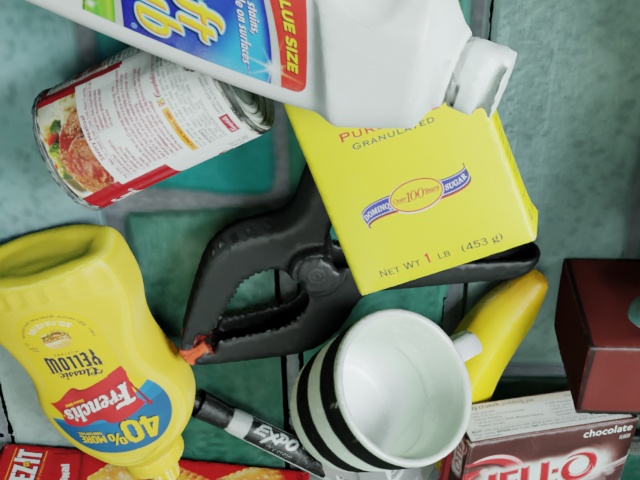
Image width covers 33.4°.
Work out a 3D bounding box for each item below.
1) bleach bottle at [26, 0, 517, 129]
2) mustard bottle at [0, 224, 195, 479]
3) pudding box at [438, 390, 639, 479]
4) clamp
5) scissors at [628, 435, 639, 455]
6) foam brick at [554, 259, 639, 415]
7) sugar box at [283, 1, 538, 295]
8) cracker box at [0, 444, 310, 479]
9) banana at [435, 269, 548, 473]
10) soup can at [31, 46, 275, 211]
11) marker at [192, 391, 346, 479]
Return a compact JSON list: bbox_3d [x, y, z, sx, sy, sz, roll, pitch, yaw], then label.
[{"bbox_3d":[-0.037,-0.118,0.446,0.251,0.068,0.103,24,127,10],"label":"bleach bottle"},{"bbox_3d":[-0.130,0.082,0.651,0.096,0.058,0.191,-12,125,14],"label":"mustard bottle"},{"bbox_3d":[0.131,0.139,0.659,0.113,0.039,0.090,-7,127,-16],"label":"pudding box"},{"bbox_3d":[-0.004,0.001,0.598,0.210,0.036,0.164,-28,119,17],"label":"clamp"},{"bbox_3d":[0.249,0.150,0.709,0.202,0.016,0.096,-11,125,11],"label":"scissors"},{"bbox_3d":[0.167,0.054,0.606,0.051,0.078,0.053,0,127,0],"label":"foam brick"},{"bbox_3d":[0.031,-0.071,0.506,0.093,0.048,0.176,-20,105,16],"label":"sugar box"},{"bbox_3d":[-0.120,0.229,0.751,0.213,0.072,0.164,6,125,-1],"label":"cracker box"},{"bbox_3d":[0.100,0.099,0.670,0.069,0.037,0.198,-12,128,-12],"label":"banana"},{"bbox_3d":[-0.083,-0.065,0.535,0.102,0.068,0.068,-23,122,17],"label":"soup can"},{"bbox_3d":[-0.033,0.132,0.706,0.121,0.020,0.020,30,122,-18],"label":"marker"}]
